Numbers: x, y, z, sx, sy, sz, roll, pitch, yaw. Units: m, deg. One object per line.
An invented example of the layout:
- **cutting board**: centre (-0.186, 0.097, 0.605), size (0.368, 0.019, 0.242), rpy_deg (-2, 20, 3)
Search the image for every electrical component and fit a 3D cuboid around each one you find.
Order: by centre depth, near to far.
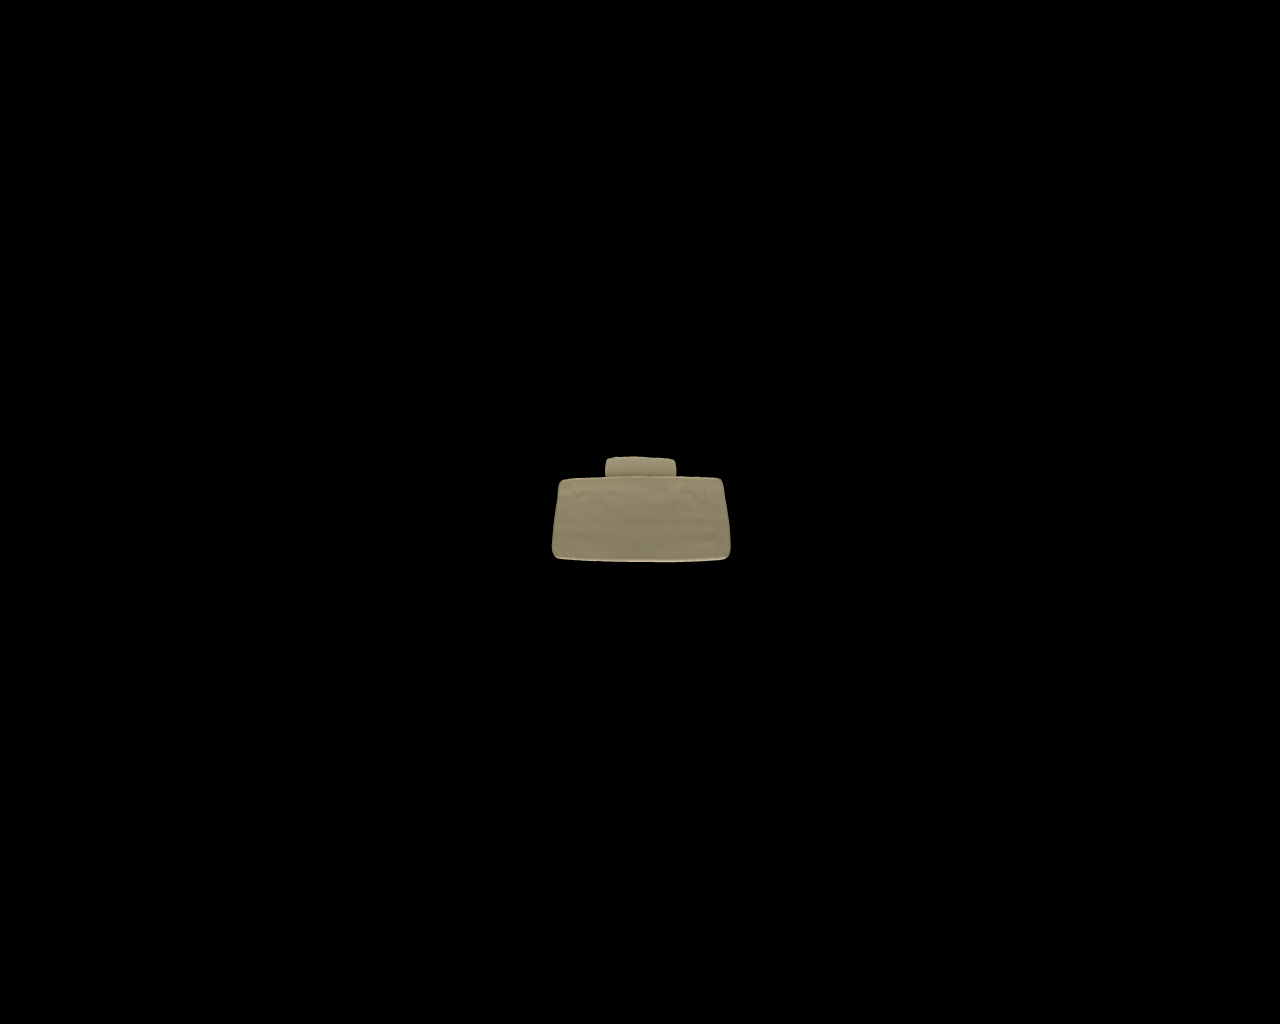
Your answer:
- **electrical component**: centre (0.001, -0.003, 0.650), size (0.108, 0.060, 0.108), rpy_deg (0, 0, 0)
